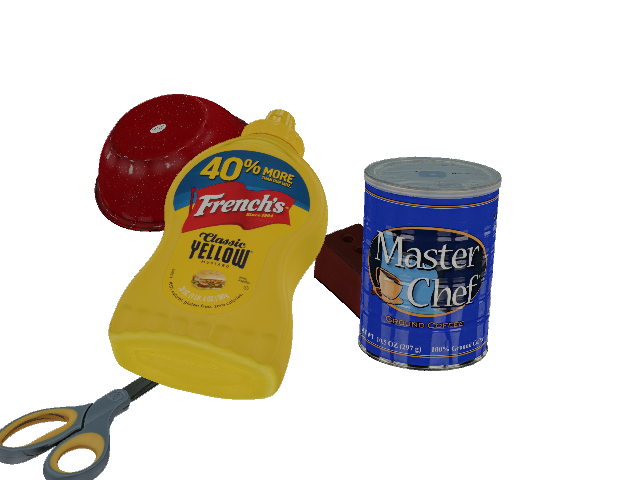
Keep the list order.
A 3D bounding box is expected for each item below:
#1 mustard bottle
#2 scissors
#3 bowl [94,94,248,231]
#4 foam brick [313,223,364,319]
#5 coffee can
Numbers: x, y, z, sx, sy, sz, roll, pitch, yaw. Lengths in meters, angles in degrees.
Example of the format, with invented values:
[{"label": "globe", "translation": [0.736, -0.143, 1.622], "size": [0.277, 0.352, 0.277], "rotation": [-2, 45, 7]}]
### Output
[{"label": "mustard bottle", "translation": [-0.047, -0.004, 0.623], "size": [0.096, 0.191, 0.058], "rotation": [10, -37, 10]}, {"label": "scissors", "translation": [-0.159, 0.141, 0.853], "size": [0.201, 0.016, 0.096], "rotation": [-17, 36, -37]}, {"label": "bowl", "translation": [-0.138, -0.083, 0.967], "size": [0.162, 0.162, 0.055], "rotation": [0, -43, 19]}, {"label": "foam brick", "translation": [0.038, 0.029, 1.041], "size": [0.052, 0.051, 0.078], "rotation": [-21, 44, -31]}, {"label": "coffee can", "translation": [0.082, 0.015, 0.818], "size": [0.103, 0.140, 0.103], "rotation": [1, 17, -1]}]
